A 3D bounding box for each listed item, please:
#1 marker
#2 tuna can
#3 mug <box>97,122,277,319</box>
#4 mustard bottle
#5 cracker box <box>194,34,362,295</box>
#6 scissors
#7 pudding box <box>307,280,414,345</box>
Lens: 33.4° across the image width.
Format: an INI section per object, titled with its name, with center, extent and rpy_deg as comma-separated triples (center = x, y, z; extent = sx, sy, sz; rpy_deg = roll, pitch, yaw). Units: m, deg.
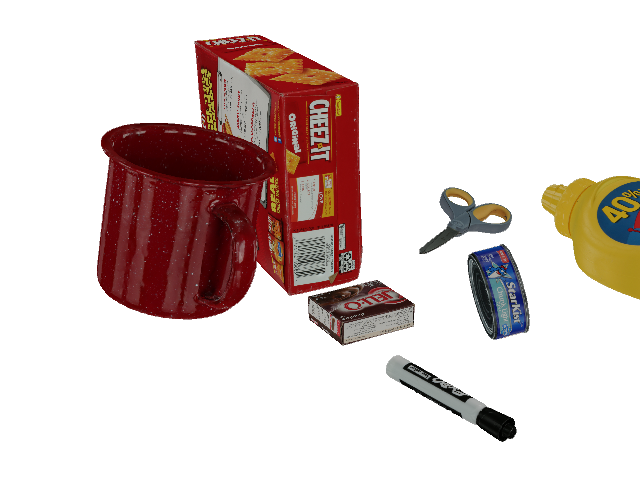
[marker]
center = 0.097, 0.118, 0.802
extent = 0.020, 0.020, 0.121
rpy_deg = 0, 19, -44
[tuna can]
center = 0.166, 0.049, 1.000
extent = 0.033, 0.086, 0.086
rpy_deg = -14, 0, -2
[mug]
center = -0.069, -0.005, 0.567
extent = 0.093, 0.081, 0.117
rpy_deg = -7, 28, -38
[mustard bottle]
center = 0.217, 0.004, 0.661
extent = 0.096, 0.058, 0.192
rpy_deg = -28, 37, -30
[cracker box]
center = -0.038, -0.073, 0.894
extent = 0.072, 0.164, 0.214
rpy_deg = -10, 24, -20
[scissors]
center = 0.144, -0.025, 1.219
extent = 0.201, 0.016, 0.096
rpy_deg = -12, 40, -46
[pudding box]
center = 0.053, 0.093, 1.392
extent = 0.113, 0.039, 0.090
rpy_deg = -14, 25, -26
